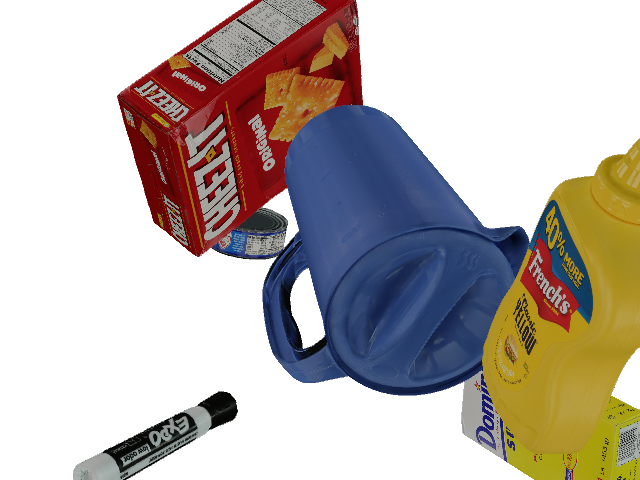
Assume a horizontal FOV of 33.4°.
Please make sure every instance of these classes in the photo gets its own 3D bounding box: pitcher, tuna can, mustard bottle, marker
[{"bbox_3d":[0.036,-0.002,0.790,0.149,0.145,0.243,6,27,-17],"label":"pitcher"},{"bbox_3d":[-0.079,-0.010,1.128,0.086,0.034,0.086,9,19,-3],"label":"tuna can"},{"bbox_3d":[0.143,0.024,0.574,0.058,0.192,0.096,3,44,-13],"label":"mustard bottle"},{"bbox_3d":[-0.085,0.108,0.583,0.020,0.020,0.120,0,12,33],"label":"marker"}]

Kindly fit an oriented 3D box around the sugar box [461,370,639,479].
[{"bbox_3d":[0.193,0.157,0.910,0.048,0.093,0.176,-11,22,-34],"label":"sugar box"}]

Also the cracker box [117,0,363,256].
[{"bbox_3d":[-0.057,-0.110,0.921,0.072,0.164,0.213,37,63,28],"label":"cracker box"}]
